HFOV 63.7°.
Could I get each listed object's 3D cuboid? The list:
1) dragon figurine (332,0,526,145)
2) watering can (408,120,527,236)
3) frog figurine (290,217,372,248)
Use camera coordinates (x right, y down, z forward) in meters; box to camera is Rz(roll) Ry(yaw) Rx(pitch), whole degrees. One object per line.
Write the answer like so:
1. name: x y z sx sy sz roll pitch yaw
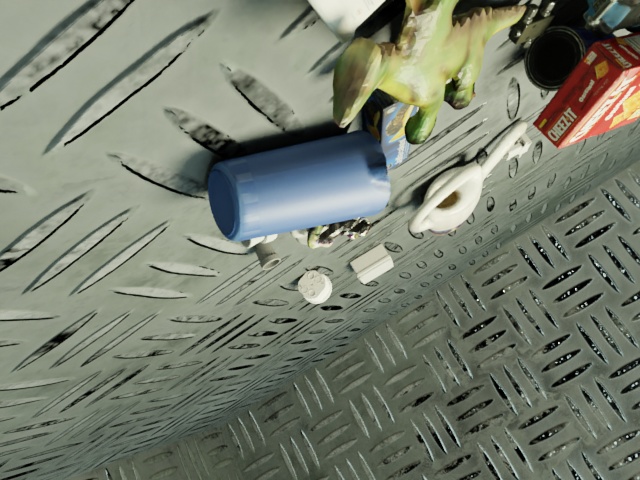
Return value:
1. dragon figurine: 0.148 -0.240 0.571 0.415 0.123 0.239 -43 171 -19
2. watering can: 0.345 -0.127 1.218 0.348 0.105 0.221 -40 162 -2
3. frog figurine: 0.003 -0.047 0.935 0.138 0.121 0.160 -35 -162 -10
